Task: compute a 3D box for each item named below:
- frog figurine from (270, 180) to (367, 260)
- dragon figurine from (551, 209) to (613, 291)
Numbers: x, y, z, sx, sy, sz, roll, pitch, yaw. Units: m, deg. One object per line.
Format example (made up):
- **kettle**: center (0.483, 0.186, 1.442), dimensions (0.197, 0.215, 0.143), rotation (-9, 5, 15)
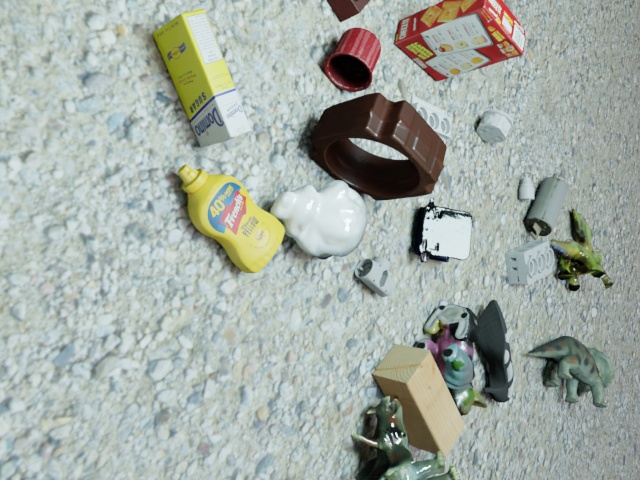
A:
- **frog figurine**: center (0.003, -0.044, 0.866), dimensions (0.138, 0.124, 0.157), rotation (-57, 137, -5)
- **dragon figurine**: center (0.803, 0.014, 1.610), dimensions (0.405, 0.121, 0.248), rotation (38, 47, -36)
